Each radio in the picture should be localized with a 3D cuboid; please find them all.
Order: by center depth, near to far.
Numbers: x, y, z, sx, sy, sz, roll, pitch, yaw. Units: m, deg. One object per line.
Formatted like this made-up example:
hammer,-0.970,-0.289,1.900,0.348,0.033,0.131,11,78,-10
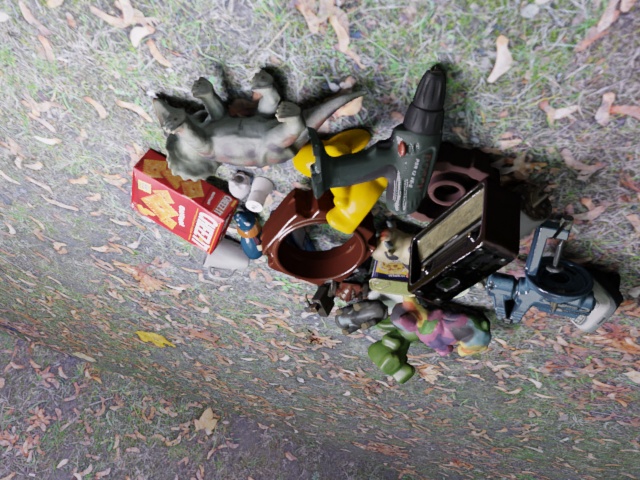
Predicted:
radio,0.238,0.012,0.915,0.073,0.131,0.229,22,145,-13

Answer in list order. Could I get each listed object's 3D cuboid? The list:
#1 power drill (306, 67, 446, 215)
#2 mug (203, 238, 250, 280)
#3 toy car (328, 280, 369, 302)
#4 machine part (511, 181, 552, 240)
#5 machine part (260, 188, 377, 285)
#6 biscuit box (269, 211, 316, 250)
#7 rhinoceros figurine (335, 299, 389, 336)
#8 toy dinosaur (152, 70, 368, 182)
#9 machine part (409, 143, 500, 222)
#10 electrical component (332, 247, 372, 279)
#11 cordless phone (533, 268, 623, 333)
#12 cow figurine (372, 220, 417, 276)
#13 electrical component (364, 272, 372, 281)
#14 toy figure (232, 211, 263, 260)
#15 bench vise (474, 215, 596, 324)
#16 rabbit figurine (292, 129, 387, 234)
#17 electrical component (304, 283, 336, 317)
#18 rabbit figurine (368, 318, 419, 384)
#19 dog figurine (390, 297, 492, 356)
power drill,0.083,-0.144,0.822,0.207,0.086,0.231,-9,124,-10
mug,-0.227,0.047,1.316,0.107,0.109,0.080,13,144,-16
toy car,0.066,0.121,1.276,0.089,0.053,0.202,10,172,-1
machine part,0.332,-0.026,0.966,0.079,0.079,0.243,22,147,-8
machine part,-0.002,-0.003,1.084,0.201,0.087,0.201,22,130,-26
biscuit box,-0.057,0.016,1.225,0.063,0.059,0.202,0,144,22
rhinoceros figurine,0.099,0.190,1.377,0.190,0.112,0.073,-30,83,57
toy dinosaur,-0.118,-0.180,0.917,0.405,0.131,0.192,4,158,11
machine part,0.224,-0.093,0.937,0.179,0.056,0.179,11,146,7
electrical component,0.053,0.053,1.242,0.119,0.048,0.074,-19,133,43
cordless phone,0.494,0.106,1.091,0.184,0.089,0.146,16,148,10
cow figurine,0.198,0.021,1.094,0.195,0.085,0.127,2,144,17
electrical component,0.153,0.098,1.287,0.094,0.021,0.063,-18,134,41
toy figure,-0.163,-0.018,1.228,0.064,0.058,0.154,4,141,9
bench vise,0.410,0.053,1.008,0.224,0.129,0.240,19,130,25
rabbit figurine,0.029,-0.117,0.944,0.173,0.122,0.162,36,145,5
electrical component,0.000,0.150,1.371,0.045,0.102,0.078,-1,134,32
rabbit figurine,0.214,0.265,1.411,0.121,0.170,0.159,40,-178,-29
dog figurine,0.276,0.192,1.270,0.219,0.108,0.192,33,148,-35
